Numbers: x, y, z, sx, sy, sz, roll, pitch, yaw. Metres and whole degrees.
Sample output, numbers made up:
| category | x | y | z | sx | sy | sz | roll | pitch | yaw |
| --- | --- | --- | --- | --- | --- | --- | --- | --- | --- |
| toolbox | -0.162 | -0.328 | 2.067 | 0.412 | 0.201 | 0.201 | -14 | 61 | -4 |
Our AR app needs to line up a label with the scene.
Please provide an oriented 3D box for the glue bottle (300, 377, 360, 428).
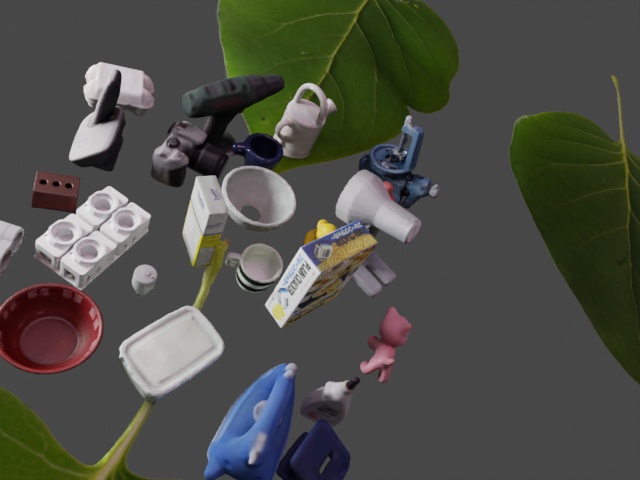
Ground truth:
| category | x | y | z | sx | sy | sz | roll | pitch | yaw |
| --- | --- | --- | --- | --- | --- | --- | --- | --- | --- |
| glue bottle | 0.028 | 0.276 | 1.001 | 0.078 | 0.173 | 0.037 | 21 | 49 | -11 |

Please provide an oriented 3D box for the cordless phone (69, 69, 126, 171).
| category | x | y | z | sx | sy | sz | roll | pitch | yaw |
| --- | --- | --- | --- | --- | --- | --- | --- | --- | --- |
| cordless phone | -0.440 | -0.243 | 1.150 | 0.094 | 0.185 | 0.147 | 12 | 51 | -19 |

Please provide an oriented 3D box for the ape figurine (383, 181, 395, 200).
| category | x | y | z | sx | sy | sz | roll | pitch | yaw |
| --- | --- | --- | --- | --- | --- | --- | --- | --- | --- |
| ape figurine | 0.153 | -0.108 | 1.413 | 0.078 | 0.092 | 0.076 | 23 | 48 | -9 |

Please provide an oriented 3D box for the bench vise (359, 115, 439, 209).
| category | x | y | z | sx | sy | sz | roll | pitch | yaw |
| --- | --- | --- | --- | --- | --- | --- | --- | --- | --- |
| bench vise | 0.223 | -0.200 | 1.432 | 0.207 | 0.219 | 0.121 | 24 | 48 | -9 |

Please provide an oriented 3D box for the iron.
| category | x | y | z | sx | sy | sz | roll | pitch | yaw |
| --- | --- | --- | --- | --- | --- | --- | --- | --- | --- |
| iron | -0.086 | 0.287 | 0.956 | 0.119 | 0.141 | 0.258 | 29 | 48 | -4 |

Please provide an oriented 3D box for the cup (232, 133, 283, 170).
| category | x | y | z | sx | sy | sz | roll | pitch | yaw |
| --- | --- | --- | --- | --- | --- | --- | --- | --- | --- |
| cup | -0.152 | -0.184 | 1.313 | 0.118 | 0.095 | 0.091 | 2 | 55 | -26 |

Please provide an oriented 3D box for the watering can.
| category | x | y | z | sx | sy | sz | roll | pitch | yaw |
| --- | --- | --- | --- | --- | --- | --- | --- | --- | --- |
| watering can | -0.034 | -0.301 | 1.395 | 0.101 | 0.194 | 0.173 | 34 | 47 | 1 |

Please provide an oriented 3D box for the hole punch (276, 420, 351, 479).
| category | x | y | z | sx | sy | sz | roll | pitch | yaw |
| --- | --- | --- | --- | --- | --- | --- | --- | --- | --- |
| hole punch | -0.001 | 0.375 | 0.967 | 0.101 | 0.091 | 0.109 | 39 | 48 | 5 |

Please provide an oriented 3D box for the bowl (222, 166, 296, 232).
| category | x | y | z | sx | sy | sz | roll | pitch | yaw |
| --- | --- | --- | --- | --- | --- | --- | --- | --- | --- |
| bowl | -0.141 | -0.078 | 1.252 | 0.168 | 0.074 | 0.167 | 14 | 50 | -17 |

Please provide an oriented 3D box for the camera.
| category | x | y | z | sx | sy | sz | roll | pitch | yaw |
| --- | --- | --- | --- | --- | --- | --- | --- | --- | --- |
| camera | -0.275 | -0.184 | 1.246 | 0.137 | 0.100 | 0.143 | 27 | 48 | -6 |

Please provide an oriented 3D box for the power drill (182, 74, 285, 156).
| category | x | y | z | sx | sy | sz | roll | pitch | yaw |
| --- | --- | --- | --- | --- | --- | --- | --- | --- | --- |
| power drill | -0.204 | -0.282 | 1.284 | 0.230 | 0.208 | 0.075 | -17 | 64 | -35 |

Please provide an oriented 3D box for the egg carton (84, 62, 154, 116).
| category | x | y | z | sx | sy | sz | roll | pitch | yaw |
| --- | --- | --- | --- | --- | --- | --- | --- | --- | --- |
| egg carton | -0.452 | -0.340 | 1.296 | 0.151 | 0.069 | 0.107 | 6 | 53 | -23 |

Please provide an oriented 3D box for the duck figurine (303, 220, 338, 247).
| category | x | y | z | sx | sy | sz | roll | pitch | yaw |
| --- | --- | --- | --- | --- | --- | --- | --- | --- | --- |
| duck figurine | 0.012 | 0.005 | 1.259 | 0.078 | 0.086 | 0.104 | -1 | 56 | -27 |

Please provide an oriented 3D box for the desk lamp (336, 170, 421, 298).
| category | x | y | z | sx | sy | sz | roll | pitch | yaw |
| --- | --- | --- | --- | --- | --- | --- | --- | --- | --- |
| desk lamp | 0.115 | -0.019 | 1.244 | 0.203 | 0.213 | 0.118 | 45 | 49 | 11 |

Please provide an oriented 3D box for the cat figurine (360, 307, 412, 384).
| category | x | y | z | sx | sy | sz | roll | pitch | yaw |
| --- | --- | --- | --- | --- | --- | --- | --- | --- | --- |
| cat figurine | 0.142 | 0.205 | 1.151 | 0.067 | 0.117 | 0.128 | 25 | 48 | -8 |
